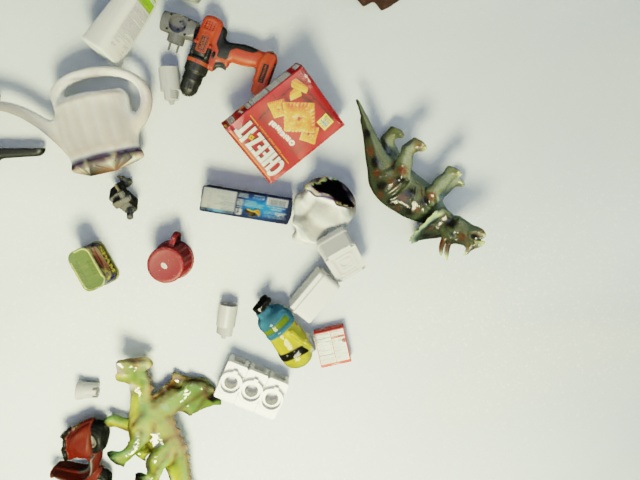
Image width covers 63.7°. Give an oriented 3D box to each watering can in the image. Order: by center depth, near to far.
[{"bbox_3d":[-0.525,-0.246,1.111,0.348,0.104,0.223,-14,96,-2],"label":"watering can"}]

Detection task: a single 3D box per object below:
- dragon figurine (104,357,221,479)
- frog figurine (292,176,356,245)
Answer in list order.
[{"bbox_3d":[-0.334,0.428,1.181,0.244,0.122,0.407,-44,104,-7],"label":"dragon figurine"},{"bbox_3d":[0.004,-0.059,1.168,0.137,0.126,0.156,14,131,-12],"label":"frog figurine"}]
